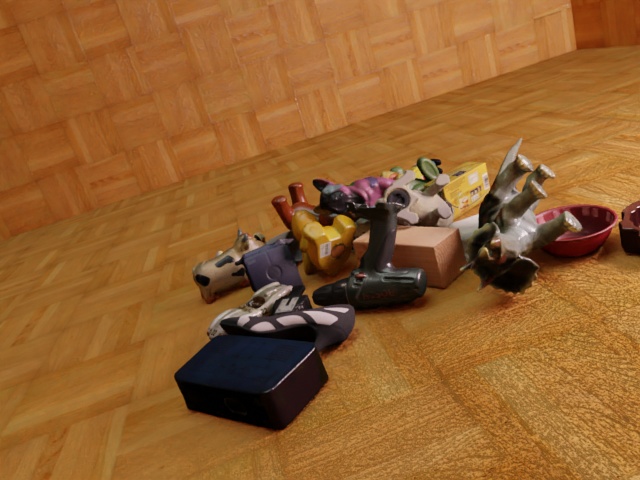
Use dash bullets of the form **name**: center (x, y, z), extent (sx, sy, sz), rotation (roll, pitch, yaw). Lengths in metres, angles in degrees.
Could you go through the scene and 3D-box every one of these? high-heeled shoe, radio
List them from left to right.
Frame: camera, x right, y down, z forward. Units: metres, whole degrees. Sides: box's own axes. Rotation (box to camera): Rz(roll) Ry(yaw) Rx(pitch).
- **radio**: center (-0.115, 0.220, 0.860), extent (0.230, 0.073, 0.131), rotation (-4, 24, 37)
- **high-heeled shoe**: center (-0.061, 0.144, 0.977), extent (0.249, 0.086, 0.145), rotation (15, 48, 34)

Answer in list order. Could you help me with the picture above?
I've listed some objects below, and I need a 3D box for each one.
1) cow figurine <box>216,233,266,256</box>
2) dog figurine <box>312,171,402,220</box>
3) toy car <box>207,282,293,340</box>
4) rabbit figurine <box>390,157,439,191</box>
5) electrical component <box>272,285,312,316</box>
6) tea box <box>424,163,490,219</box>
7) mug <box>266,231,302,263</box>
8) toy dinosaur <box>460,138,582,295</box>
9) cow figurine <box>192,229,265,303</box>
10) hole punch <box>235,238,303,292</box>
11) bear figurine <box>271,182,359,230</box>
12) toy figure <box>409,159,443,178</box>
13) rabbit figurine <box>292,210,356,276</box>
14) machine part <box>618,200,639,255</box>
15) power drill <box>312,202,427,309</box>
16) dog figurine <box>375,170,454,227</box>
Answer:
- **cow figurine**: center (-0.188, 0.031, 1.438), extent (0.098, 0.068, 0.167), rotation (7, 34, 39)
- **dog figurine**: center (0.093, -0.106, 1.286), extent (0.219, 0.108, 0.191), rotation (4, 21, 10)
- **toy car**: center (-0.139, 0.148, 1.095), extent (0.202, 0.056, 0.074), rotation (-30, 23, -33)
- **rabbit figurine**: center (0.271, -0.141, 1.434), extent (0.170, 0.159, 0.121), rotation (-1, 11, 2)
- **electrical component**: center (-0.055, 0.138, 1.062), extent (0.075, 0.047, 0.119), rotation (-12, 20, 16)
- **tea box**: center (0.350, -0.123, 1.358), extent (0.169, 0.098, 0.068), rotation (-26, 21, -29)
- **mug**: center (-0.100, 0.020, 1.378), extent (0.107, 0.080, 0.109), rotation (-16, 27, 30)
- **toy dinosaur**: center (0.346, -0.043, 0.988), extent (0.192, 0.131, 0.405), rotation (-46, 9, 30)
- **cow figurine**: center (-0.216, 0.056, 1.308), extent (0.195, 0.127, 0.086), rotation (-25, 23, -14)
- **hole punch**: center (-0.106, 0.073, 1.198), extent (0.142, 0.115, 0.092), rotation (-21, 28, -9)
- **bear figurine**: center (-0.007, -0.073, 1.374), extent (0.196, 0.131, 0.120), rotation (2, 33, 38)
- **toy figure**: center (0.287, -0.181, 1.599), extent (0.180, 0.082, 0.089), rotation (-36, 12, -30)
- **rabbit figurine**: center (-0.003, -0.004, 1.245), extent (0.122, 0.162, 0.173), rotation (-28, 43, -23)
- **machine part**: center (0.607, -0.020, 0.917), extent (0.179, 0.056, 0.179), rotation (-15, 21, 6)
- **power drill**: center (0.085, 0.029, 1.021), extent (0.232, 0.207, 0.086), rotation (0, -5, 27)
- **dog figurine**: center (0.216, -0.060, 1.200), extent (0.172, 0.121, 0.190), rotation (9, -16, 12)
